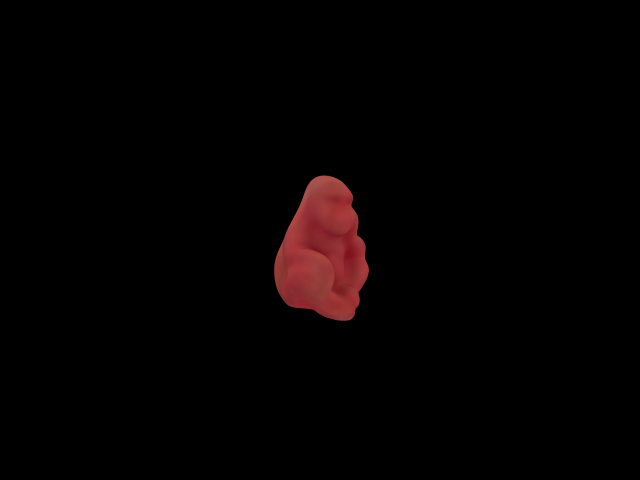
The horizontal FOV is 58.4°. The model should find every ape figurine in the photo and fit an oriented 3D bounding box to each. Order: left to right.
[{"bbox_3d":[0.004,0.001,0.400,0.078,0.092,0.075,-10,14,-42],"label":"ape figurine"}]
